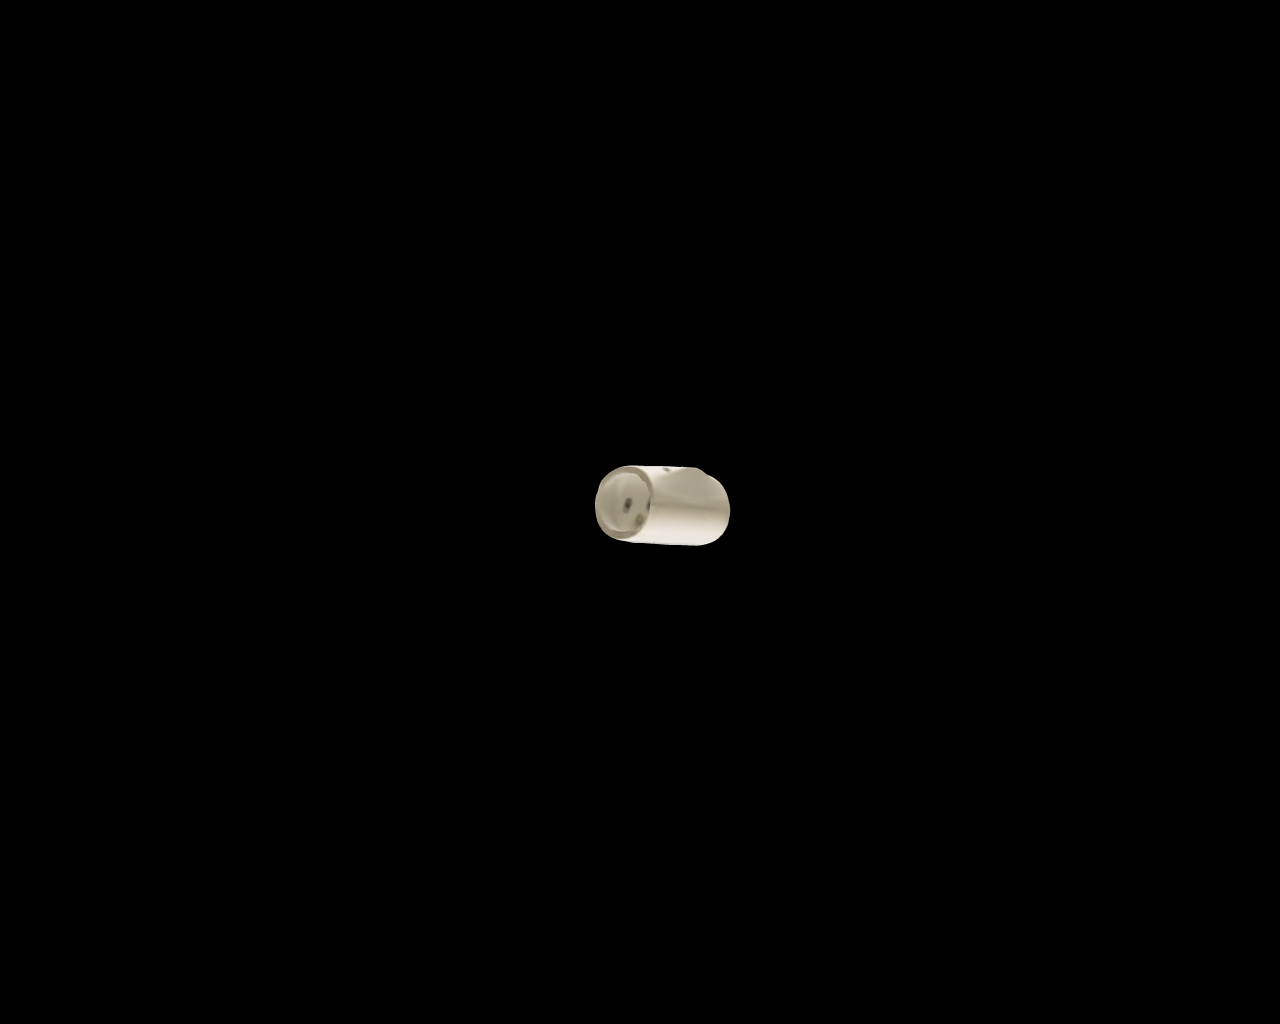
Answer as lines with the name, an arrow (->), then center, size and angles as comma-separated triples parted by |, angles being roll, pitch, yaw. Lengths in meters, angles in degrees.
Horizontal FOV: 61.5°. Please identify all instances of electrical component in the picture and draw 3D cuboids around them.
electrical component -> 0.001, -0.003, 0.650 | 0.079, 0.043, 0.077 | -4, -6, 39
